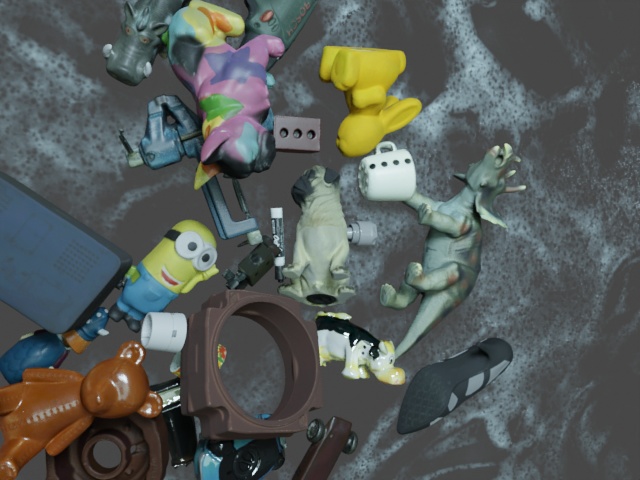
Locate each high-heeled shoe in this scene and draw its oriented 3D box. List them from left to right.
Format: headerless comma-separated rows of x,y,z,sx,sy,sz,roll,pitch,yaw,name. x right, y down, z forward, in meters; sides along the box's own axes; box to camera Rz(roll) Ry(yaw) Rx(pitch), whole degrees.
0.250,0.270,0.988,0.248,0.086,0.145,-46,139,7,high-heeled shoe

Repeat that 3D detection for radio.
-0.384,0.015,0.709,0.229,0.073,0.131,34,84,-3,radio

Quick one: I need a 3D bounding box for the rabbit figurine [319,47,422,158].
0.073,-0.220,0.869,0.162,0.122,0.173,-4,109,-28,rabbit figurine

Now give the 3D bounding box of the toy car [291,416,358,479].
-0.012,0.384,0.898,0.089,0.053,0.202,27,89,-23,toy car

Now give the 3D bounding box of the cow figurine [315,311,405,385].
0.062,0.173,0.863,0.168,0.068,0.098,12,82,20,cow figurine

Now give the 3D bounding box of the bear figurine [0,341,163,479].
-0.316,0.212,0.685,0.196,0.132,0.120,-15,91,3,bear figurine

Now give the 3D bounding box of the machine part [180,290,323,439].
-0.095,0.180,0.780,0.201,0.087,0.201,16,58,-38,machine part

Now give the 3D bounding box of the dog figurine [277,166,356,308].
0.002,-0.003,0.866,0.121,0.172,0.190,7,60,-5,dog figurine

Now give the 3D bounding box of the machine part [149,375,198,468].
-0.223,0.280,0.828,0.084,0.039,0.138,-20,99,-24,machine part

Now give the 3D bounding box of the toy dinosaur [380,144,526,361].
0.222,0.031,0.926,0.192,0.131,0.404,12,96,-19,toy dinosaur

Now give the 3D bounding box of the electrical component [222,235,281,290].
-0.106,0.037,0.824,0.045,0.078,0.102,41,79,14,electrical component

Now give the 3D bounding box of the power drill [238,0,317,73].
-0.106,-0.355,0.775,0.232,0.086,0.207,-51,124,-14,power drill

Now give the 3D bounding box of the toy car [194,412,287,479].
-0.133,0.320,0.824,0.161,0.103,0.109,-22,109,-43,toy car

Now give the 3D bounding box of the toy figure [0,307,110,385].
-0.369,0.143,0.757,0.154,0.058,0.064,-32,109,-19,toy figure

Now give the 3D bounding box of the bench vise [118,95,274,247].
-0.155,-0.099,0.778,0.224,0.129,0.240,-20,91,-21,bench vise

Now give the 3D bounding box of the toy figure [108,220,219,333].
-0.230,0.046,0.785,0.180,0.089,0.082,-45,144,-1,toy figure

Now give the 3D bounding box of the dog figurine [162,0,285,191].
-0.134,-0.174,0.680,0.191,0.108,0.219,24,61,-12,dog figurine

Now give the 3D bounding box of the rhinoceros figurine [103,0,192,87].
-0.233,-0.298,0.744,0.073,0.112,0.190,27,77,-21,rhinoceros figurine

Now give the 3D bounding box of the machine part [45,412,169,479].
-0.302,0.304,0.769,0.179,0.056,0.179,0,89,-1,machine part
